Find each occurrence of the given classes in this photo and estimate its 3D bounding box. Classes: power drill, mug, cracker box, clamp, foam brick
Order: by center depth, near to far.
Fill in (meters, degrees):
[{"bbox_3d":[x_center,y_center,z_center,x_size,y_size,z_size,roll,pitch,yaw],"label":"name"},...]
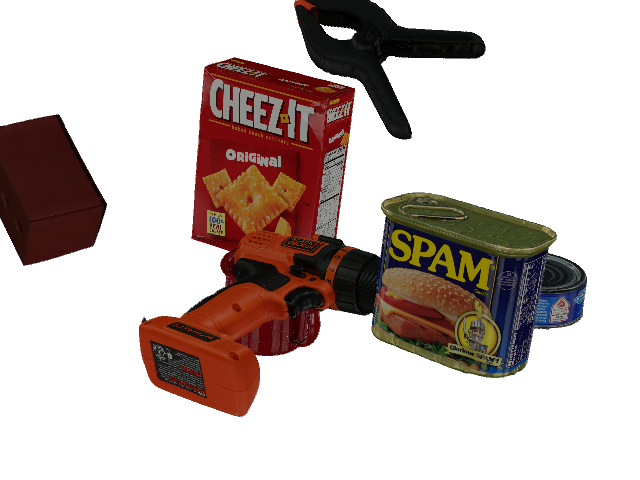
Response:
[{"bbox_3d":[-0.181,-0.033,0.692,0.051,0.078,0.053,-18,-25,-31],"label":"foam brick"},{"bbox_3d":[-0.029,0.058,0.811,0.185,0.057,0.187,11,31,35],"label":"power drill"},{"bbox_3d":[0.055,-0.171,0.930,0.120,0.172,0.039,-38,-24,-20],"label":"clamp"},{"bbox_3d":[-0.043,0.063,1.033,0.117,0.081,0.093,26,34,37],"label":"mug"},{"bbox_3d":[-0.059,-0.083,1.216,0.164,0.214,0.072,18,26,24],"label":"cracker box"}]

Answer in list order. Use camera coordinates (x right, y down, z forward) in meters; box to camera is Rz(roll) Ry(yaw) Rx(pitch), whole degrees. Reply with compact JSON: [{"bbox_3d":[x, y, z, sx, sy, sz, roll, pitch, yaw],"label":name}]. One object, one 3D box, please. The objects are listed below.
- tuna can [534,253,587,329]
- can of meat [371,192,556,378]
[{"bbox_3d":[0.174,0.039,0.876,0.086,0.034,0.086,2,22,-1],"label":"tuna can"},{"bbox_3d":[0.081,0.026,0.635,0.102,0.084,0.057,19,23,33],"label":"can of meat"}]
